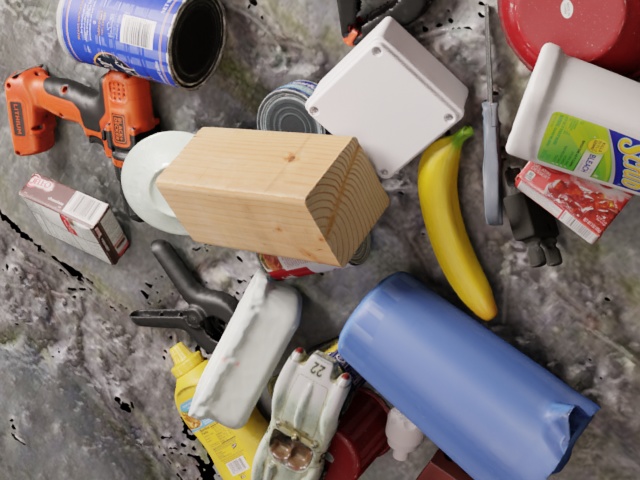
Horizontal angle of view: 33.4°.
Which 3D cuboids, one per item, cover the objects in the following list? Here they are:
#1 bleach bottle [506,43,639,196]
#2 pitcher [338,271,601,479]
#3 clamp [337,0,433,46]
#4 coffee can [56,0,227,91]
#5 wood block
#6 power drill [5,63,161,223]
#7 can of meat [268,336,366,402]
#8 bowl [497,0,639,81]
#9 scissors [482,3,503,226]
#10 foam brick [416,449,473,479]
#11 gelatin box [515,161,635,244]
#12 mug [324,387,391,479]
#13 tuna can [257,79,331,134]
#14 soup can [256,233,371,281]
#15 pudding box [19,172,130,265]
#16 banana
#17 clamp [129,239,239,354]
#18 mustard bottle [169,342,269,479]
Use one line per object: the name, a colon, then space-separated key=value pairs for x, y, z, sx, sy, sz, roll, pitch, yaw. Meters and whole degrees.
bleach bottle: x=0.285 y=-0.074 z=0.868 sx=0.251 sy=0.068 sz=0.103 roll=20 pitch=148 yaw=7
pitcher: x=0.136 y=0.148 z=1.048 sx=0.243 sy=0.144 sz=0.149 roll=38 pitch=103 yaw=16
clamp: x=0.065 y=-0.261 z=0.941 sx=0.164 sy=0.036 sz=0.210 roll=34 pitch=133 yaw=-11
coffee can: x=-0.181 y=-0.217 z=1.087 sx=0.140 sy=0.102 sz=0.103 roll=18 pitch=119 yaw=24
wood block: x=-0.050 y=-0.047 z=1.045 sx=0.206 sy=0.090 sz=0.090 roll=9 pitch=141 yaw=42
power drill: x=-0.263 y=-0.119 z=1.210 sx=0.188 sy=0.057 sz=0.184 roll=12 pitch=117 yaw=25
can of meat: x=0.008 y=0.143 z=1.142 sx=0.102 sy=0.083 sz=0.057 roll=-26 pitch=96 yaw=36
bowl: x=0.215 y=-0.196 z=0.888 sx=0.162 sy=0.055 sz=0.162 roll=12 pitch=116 yaw=27
scissors: x=0.152 y=-0.101 z=0.950 sx=0.016 sy=0.096 sz=0.202 roll=-2 pitch=113 yaw=12
foam brick: x=0.146 y=0.259 z=1.129 sx=0.078 sy=0.052 sz=0.051 roll=33 pitch=124 yaw=14
gelatin box: x=0.227 y=-0.052 z=0.932 sx=0.089 sy=0.073 sz=0.030 roll=39 pitch=167 yaw=10
mug: x=0.023 y=0.227 z=1.171 sx=0.093 sy=0.081 sz=0.117 roll=25 pitch=121 yaw=20
tuna can: x=-0.021 y=-0.116 z=1.077 sx=0.086 sy=0.033 sz=0.086 roll=15 pitch=118 yaw=28
soup can: x=-0.007 y=0.001 z=1.100 sx=0.102 sy=0.068 sz=0.068 roll=-12 pitch=104 yaw=33
pudding box: x=-0.287 y=-0.024 z=1.250 sx=0.114 sy=0.039 sz=0.090 roll=25 pitch=156 yaw=22
banana: x=0.127 y=-0.016 z=1.020 sx=0.070 sy=0.037 sz=0.198 roll=24 pitch=132 yaw=57
clamp: x=-0.140 y=0.073 z=1.229 sx=0.171 sy=0.039 sz=0.120 roll=20 pitch=124 yaw=15
mustard bottle: x=-0.117 y=0.204 z=1.259 sx=0.096 sy=0.058 sz=0.191 roll=-33 pitch=92 yaw=40
